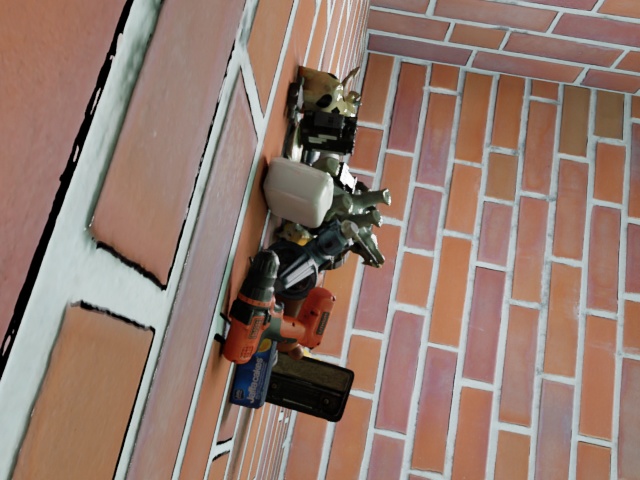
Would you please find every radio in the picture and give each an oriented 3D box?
[{"bbox_3d":[-0.041,0.351,1.306,0.073,0.230,0.131,86,20,-73],"label":"radio"}]

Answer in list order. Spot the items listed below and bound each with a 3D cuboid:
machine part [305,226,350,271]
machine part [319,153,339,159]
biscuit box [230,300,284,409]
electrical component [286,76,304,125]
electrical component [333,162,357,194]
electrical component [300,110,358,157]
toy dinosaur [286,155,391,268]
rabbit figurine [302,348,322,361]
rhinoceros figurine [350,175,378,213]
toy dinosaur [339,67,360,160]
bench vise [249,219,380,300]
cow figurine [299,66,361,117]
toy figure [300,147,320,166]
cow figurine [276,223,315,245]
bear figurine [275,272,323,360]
[{"bbox_3d":[-0.003,-0.004,1.348,0.056,0.179,0.179,95,6,-49],"label":"machine part"},{"bbox_3d":[0.008,-0.210,1.337,0.079,0.079,0.242,-74,160,-53],"label":"machine part"},{"bbox_3d":[-0.117,0.212,1.018,0.062,0.059,0.202,90,11,-78],"label":"biscuit box"},{"bbox_3d":[-0.046,-0.269,1.017,0.063,0.021,0.094,54,47,-84],"label":"electrical component"},{"bbox_3d":[0.024,-0.145,1.192,0.119,0.075,0.048,38,60,-50],"label":"electrical component"},{"bbox_3d":[0.020,-0.223,1.116,0.134,0.115,0.058,90,7,-81],"label":"electrical component"},{"bbox_3d":[0.015,-0.074,1.150,0.404,0.192,0.131,31,52,-39],"label":"toy dinosaur"},{"bbox_3d":[-0.082,0.349,1.472,0.122,0.163,0.173,-66,156,-10],"label":"rabbit figurine"},{"bbox_3d":[0.084,-0.083,1.370,0.073,0.112,0.190,-46,149,-16],"label":"rhinoceros figurine"},{"bbox_3d":[0.019,-0.252,1.471,0.198,0.105,0.471,113,-2,-88],"label":"toy dinosaur"},{"bbox_3d":[-0.034,0.047,1.001,0.240,0.224,0.128,-36,103,-57],"label":"bench vise"},{"bbox_3d":[0.019,-0.294,1.143,0.195,0.127,0.085,49,55,-82],"label":"cow figurine"},{"bbox_3d":[-0.033,-0.173,1.215,0.064,0.058,0.154,29,70,-39],"label":"toy figure"},{"bbox_3d":[-0.054,-0.007,1.206,0.068,0.098,0.167,-37,165,-7],"label":"cow figurine"},{"bbox_3d":[-0.066,0.160,1.219,0.132,0.120,0.195,-78,180,-87],"label":"bear figurine"}]
